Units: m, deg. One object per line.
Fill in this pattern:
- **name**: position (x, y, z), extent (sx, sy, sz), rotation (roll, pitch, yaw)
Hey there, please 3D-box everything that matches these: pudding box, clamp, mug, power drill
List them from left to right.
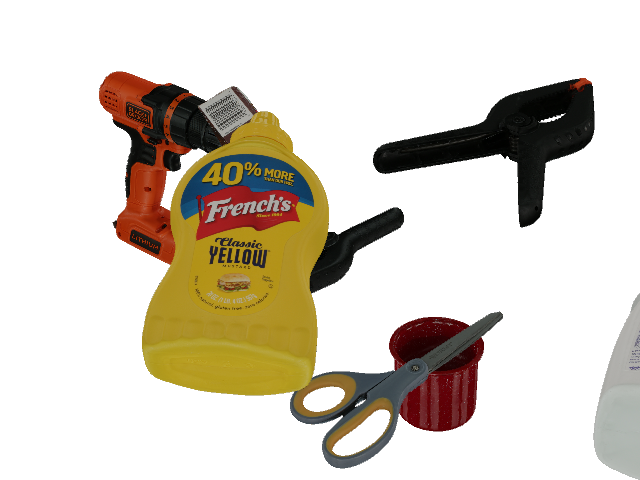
- **power drill**: position (-0.152, -0.069, 1.107), extent (0.185, 0.188, 0.057), rotation (25, 35, 30)
- **pudding box**: position (-0.045, -0.060, 0.862), extent (0.039, 0.114, 0.090), rotation (-33, -37, -4)
- **clamp**: position (0.019, 0.007, 1.198), extent (0.120, 0.039, 0.171), rotation (-3, 36, 28)
- **mug**: position (0.123, 0.131, 1.076), extent (0.093, 0.081, 0.117), rotation (21, 39, 33)
- **clamp**: position (0.172, -0.081, 0.901), extent (0.209, 0.036, 0.165), rotation (-28, 39, -27)

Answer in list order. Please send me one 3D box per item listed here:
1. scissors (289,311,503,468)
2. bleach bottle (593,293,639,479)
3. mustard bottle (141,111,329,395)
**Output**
- **scissors**: position (0.055, 0.103, 0.854), extent (0.096, 0.016, 0.201), rotation (23, 48, 30)
- **bleach bottle**: position (0.258, 0.083, 0.740), extent (0.103, 0.068, 0.250), rotation (11, 21, 20)
- **mustard bottle**: position (-0.044, -0.003, 0.641), extent (0.096, 0.191, 0.058), rotation (3, -38, 3)
